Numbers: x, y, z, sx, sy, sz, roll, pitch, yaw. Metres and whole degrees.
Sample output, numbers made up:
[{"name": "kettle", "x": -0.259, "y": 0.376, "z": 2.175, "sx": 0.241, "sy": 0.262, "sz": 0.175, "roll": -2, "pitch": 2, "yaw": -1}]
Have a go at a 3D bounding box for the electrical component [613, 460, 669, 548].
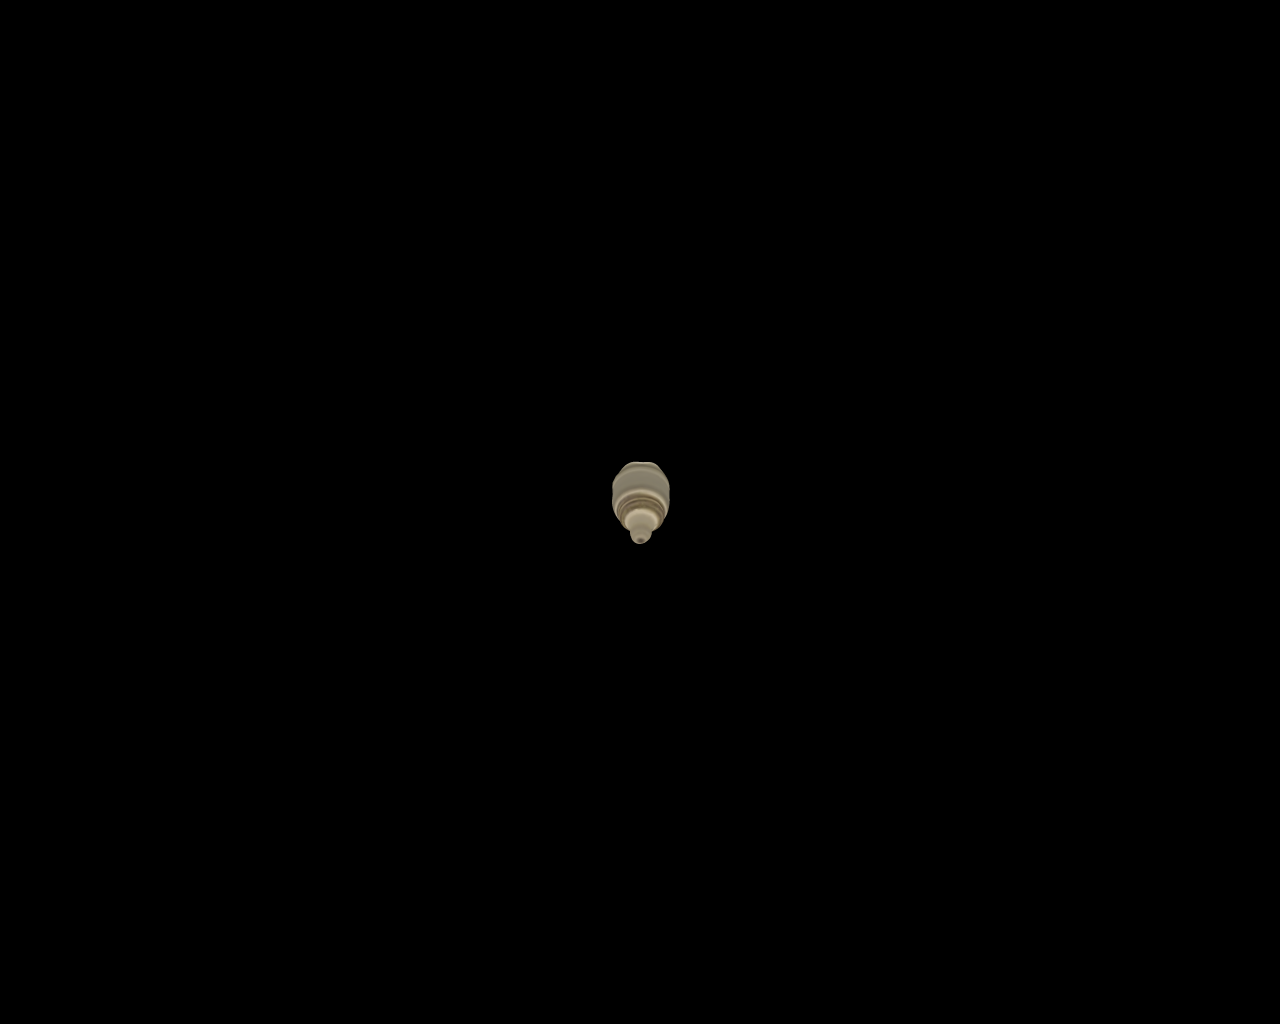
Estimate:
[{"name": "electrical component", "x": 0.001, "y": -0.003, "z": 0.650, "sx": 0.035, "sy": 0.035, "sz": 0.061, "roll": 0, "pitch": 40, "yaw": 0}]
